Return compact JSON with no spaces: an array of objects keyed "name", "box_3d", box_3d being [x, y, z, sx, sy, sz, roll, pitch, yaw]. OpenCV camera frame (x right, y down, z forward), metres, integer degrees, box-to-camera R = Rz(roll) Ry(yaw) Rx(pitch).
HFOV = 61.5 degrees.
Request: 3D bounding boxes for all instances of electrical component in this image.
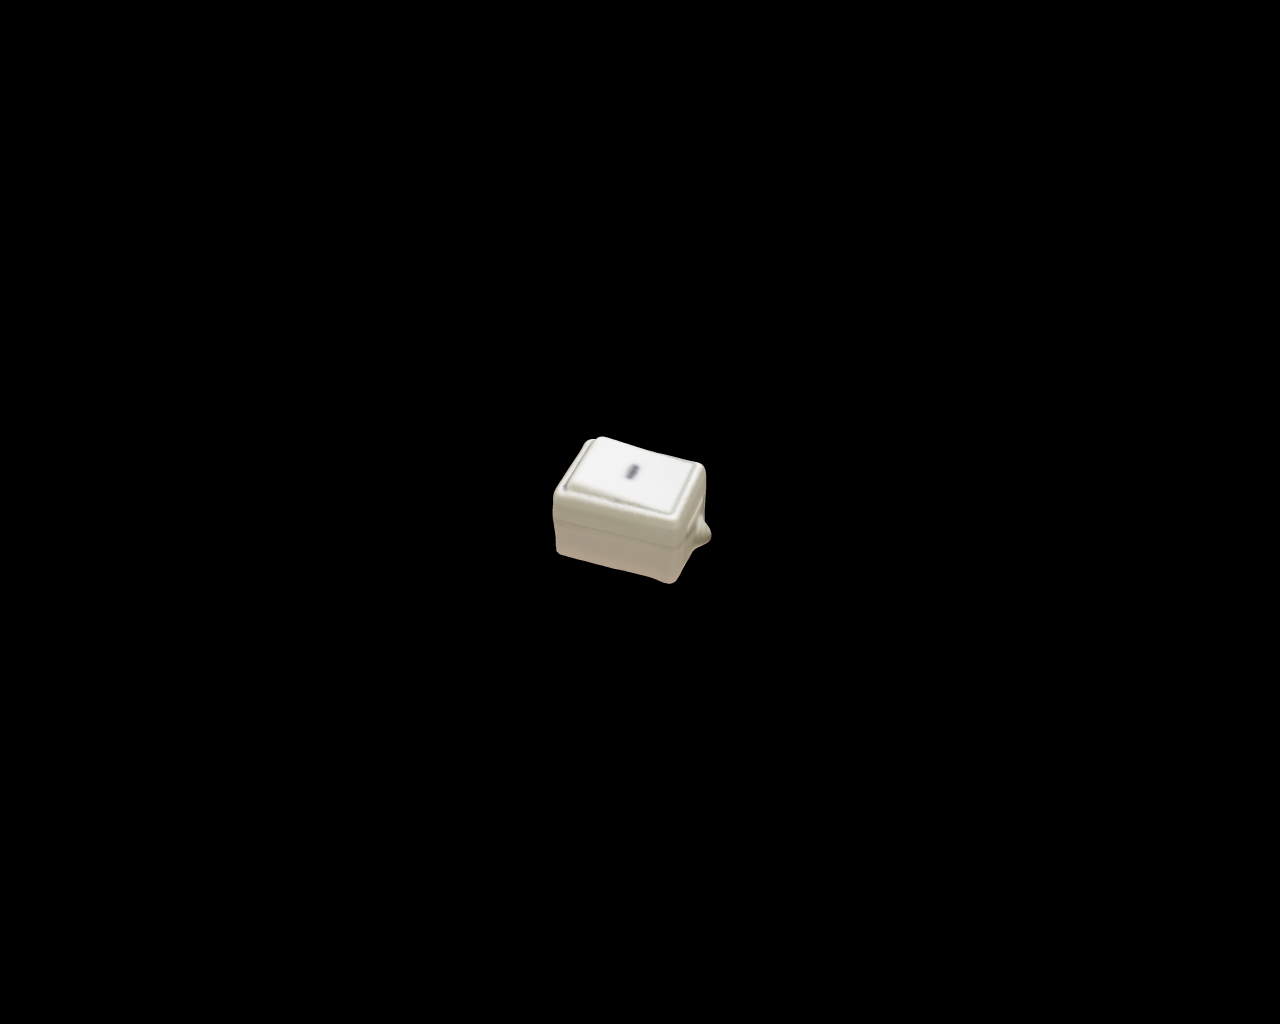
[{"name":"electrical component","box_3d":[0.001,-0.003,0.650,0.096,0.061,0.062,14,44,15]}]
